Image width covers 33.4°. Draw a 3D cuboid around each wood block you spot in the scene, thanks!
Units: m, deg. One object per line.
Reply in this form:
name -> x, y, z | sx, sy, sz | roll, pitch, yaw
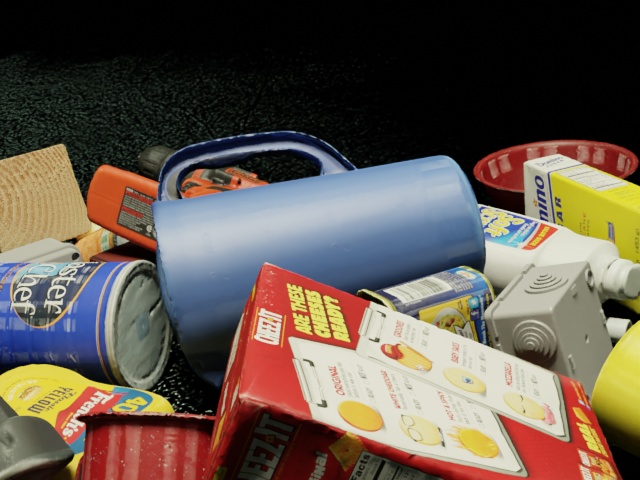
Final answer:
wood block -> -0.313, -0.029, 1.072 | 0.090, 0.090, 0.206 | -21, 6, -29

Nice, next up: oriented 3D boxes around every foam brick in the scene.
foam brick -> -0.158, 0.047, 0.924 | 0.053, 0.078, 0.051 | 14, 27, 41

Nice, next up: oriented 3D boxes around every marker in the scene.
marker -> 0.183, 0.064, 0.840 | 0.121, 0.020, 0.020 | 7, 25, 33

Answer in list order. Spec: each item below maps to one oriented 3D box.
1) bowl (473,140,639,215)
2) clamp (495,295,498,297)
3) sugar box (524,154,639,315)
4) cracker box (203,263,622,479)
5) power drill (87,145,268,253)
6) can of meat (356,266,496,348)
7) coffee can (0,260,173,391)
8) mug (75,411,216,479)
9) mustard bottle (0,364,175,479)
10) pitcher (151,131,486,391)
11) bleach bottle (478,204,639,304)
bowl -> 0.237, -0.051, 1.073 | 0.162, 0.055, 0.162 | -7, 21, 2
clamp -> 0.098, 0.068, 0.835 | 0.171, 0.039, 0.120 | -8, 25, 5
sugar box -> 0.237, -0.008, 0.908 | 0.048, 0.093, 0.176 | -14, 21, -20
cracker box -> 0.051, 0.107, 0.585 | 0.213, 0.072, 0.164 | 20, 20, -6
power drill -> -0.126, -0.041, 0.968 | 0.185, 0.057, 0.187 | 21, 16, 21
can of meat -> 0.077, 0.075, 0.734 | 0.083, 0.102, 0.058 | -15, 18, -23
coffee can -> -0.201, 0.068, 0.846 | 0.140, 0.103, 0.102 | -1, 22, 18
mug -> -0.103, 0.144, 0.611 | 0.117, 0.081, 0.093 | -10, -19, 39
mustard bottle -> -0.152, 0.135, 0.717 | 0.192, 0.058, 0.096 | 8, 27, 34
pitcher -> -0.005, 0.001, 0.821 | 0.242, 0.149, 0.145 | -13, 31, -7
bleach bottle -> 0.161, 0.011, 0.897 | 0.102, 0.068, 0.251 | -20, 21, -36
